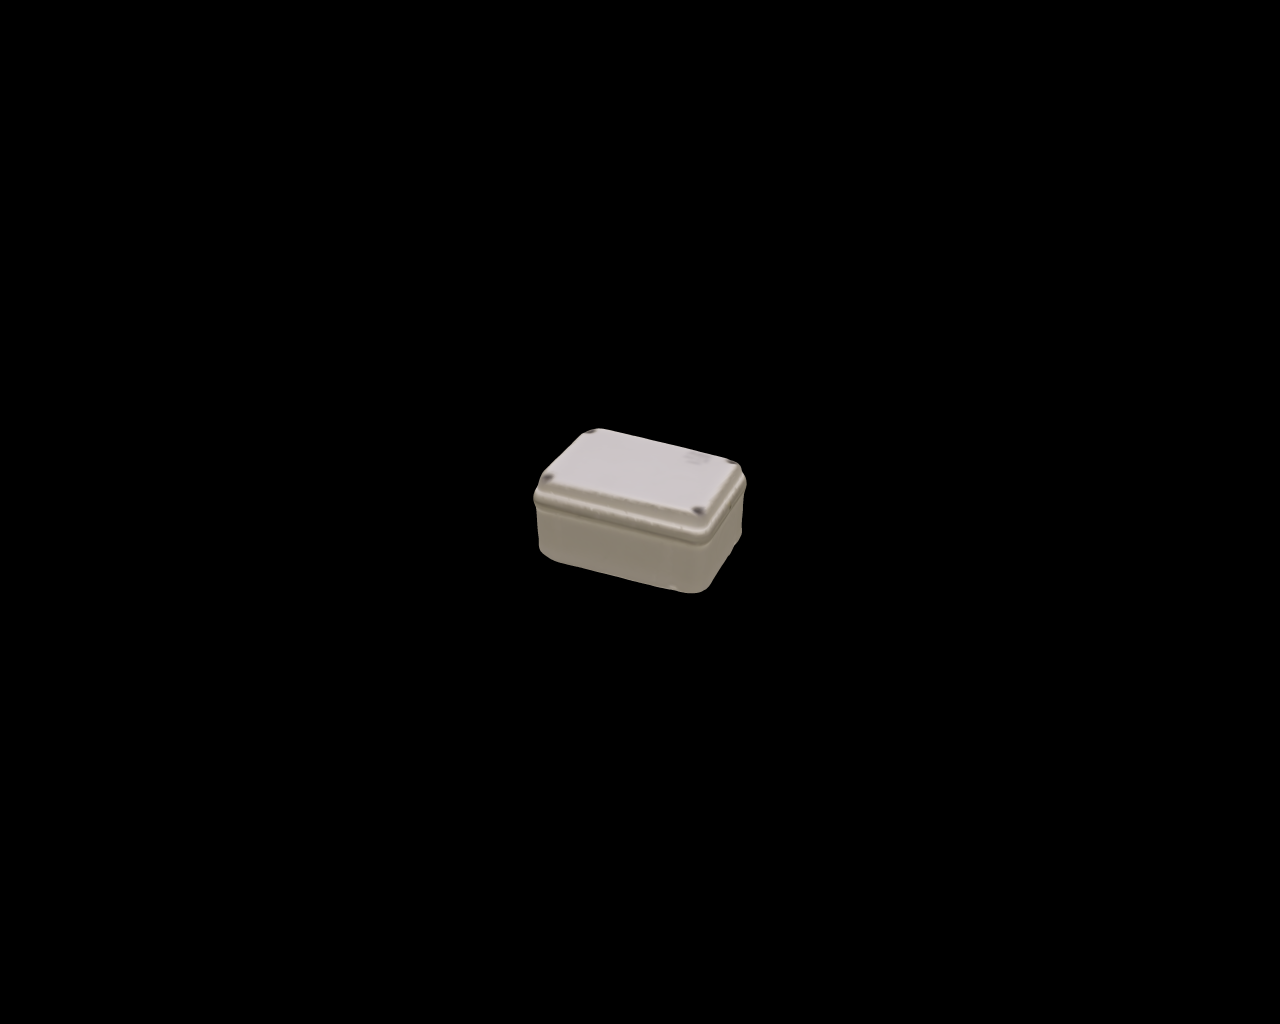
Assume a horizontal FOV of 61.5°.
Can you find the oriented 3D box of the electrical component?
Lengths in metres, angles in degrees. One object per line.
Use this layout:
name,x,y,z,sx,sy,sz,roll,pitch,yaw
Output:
electrical component,0.001,-0.003,0.650,0.113,0.057,0.078,14,36,20
